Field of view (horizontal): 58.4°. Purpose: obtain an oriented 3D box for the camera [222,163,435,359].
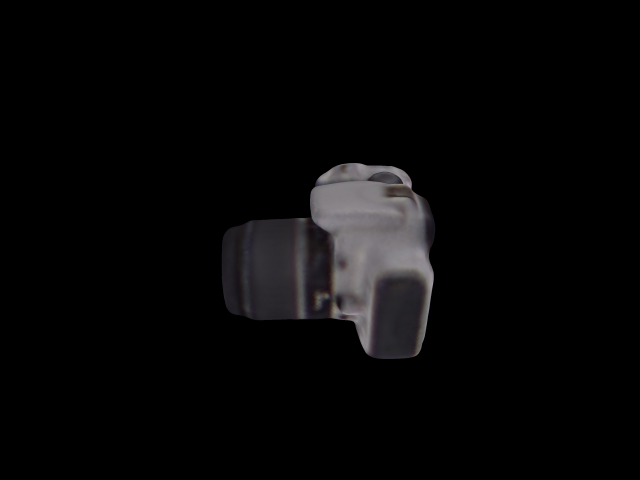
[{"bbox_3d":[0.004,0.001,0.400,0.137,0.101,0.143,-2,36,-2],"label":"camera"}]
